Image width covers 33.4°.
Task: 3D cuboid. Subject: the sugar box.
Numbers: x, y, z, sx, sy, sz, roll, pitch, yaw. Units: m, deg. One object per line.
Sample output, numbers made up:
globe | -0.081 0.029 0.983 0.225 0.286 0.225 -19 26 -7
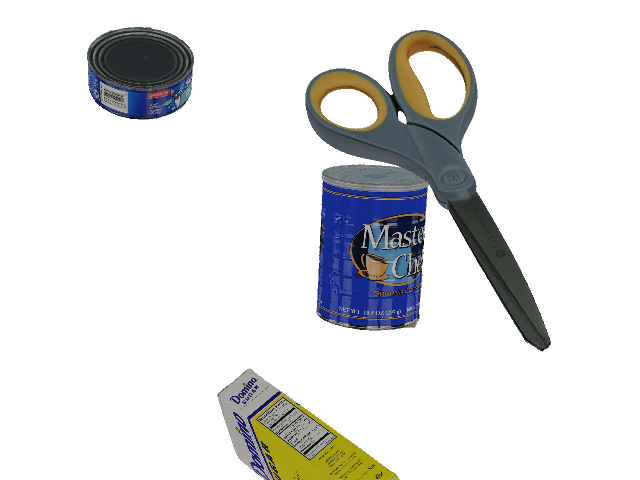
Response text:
sugar box | -0.008 0.187 0.880 0.176 0.093 0.048 27 53 37

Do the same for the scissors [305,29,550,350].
scissors | 0.042 -0.028 0.501 0.096 0.201 0.016 -7 -40 5

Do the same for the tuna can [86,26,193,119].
tuna can | -0.147 -0.137 0.874 0.086 0.034 0.086 5 44 -5

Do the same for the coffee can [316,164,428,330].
coffee can | 0.049 0.004 1.032 0.103 0.140 0.103 2 14 -1

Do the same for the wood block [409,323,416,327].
wood block | 0.099 0.038 1.574 0.091 0.090 0.206 4 25 1
